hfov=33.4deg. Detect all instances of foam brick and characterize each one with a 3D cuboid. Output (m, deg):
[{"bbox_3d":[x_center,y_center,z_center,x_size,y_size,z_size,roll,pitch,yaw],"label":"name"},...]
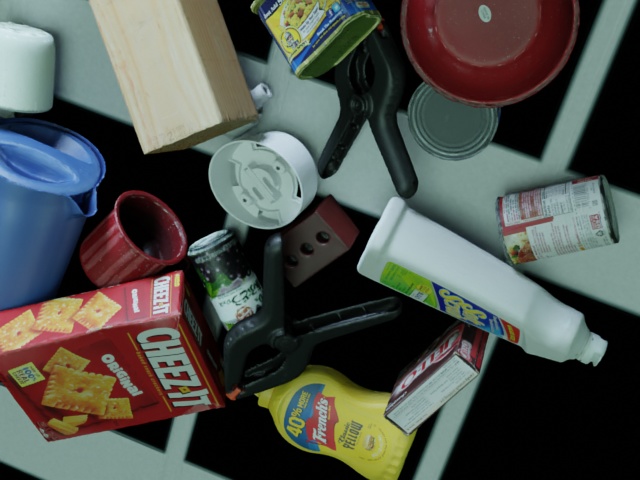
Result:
[{"bbox_3d":[-0.007,0.001,1.093,0.078,0.051,0.053,-37,98,25],"label":"foam brick"}]

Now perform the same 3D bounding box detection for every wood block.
[{"bbox_3d":[-0.145,-0.194,1.009,0.090,0.090,0.206,-19,90,23],"label":"wood block"}]

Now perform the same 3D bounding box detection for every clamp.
[{"bbox_3d":[-0.042,0.087,1.097,0.164,0.036,0.210,36,117,-27],"label":"clamp"},{"bbox_3d":[0.053,-0.122,1.016,0.120,0.039,0.171,23,119,31],"label":"clamp"}]

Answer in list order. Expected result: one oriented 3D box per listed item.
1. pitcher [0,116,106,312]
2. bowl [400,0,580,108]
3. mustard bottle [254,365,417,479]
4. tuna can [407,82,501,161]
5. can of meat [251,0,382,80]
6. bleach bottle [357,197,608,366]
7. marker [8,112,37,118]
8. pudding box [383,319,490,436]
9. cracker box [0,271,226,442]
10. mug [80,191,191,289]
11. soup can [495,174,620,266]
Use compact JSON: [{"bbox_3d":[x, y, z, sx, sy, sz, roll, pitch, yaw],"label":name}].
[{"bbox_3d":[-0.332,-0.007,1.151,0.144,0.149,0.243,13,124,-19],"label":"pitcher"},{"bbox_3d":[0.149,-0.198,0.942,0.162,0.055,0.162,1,97,10],"label":"bowl"},{"bbox_3d":[0.009,0.189,1.160,0.192,0.058,0.096,22,110,8],"label":"mustard bottle"},{"bbox_3d":[0.128,-0.121,1.013,0.086,0.033,0.086,6,113,15],"label":"tuna can"},{"bbox_3d":[-0.003,-0.210,0.983,0.102,0.057,0.084,-40,75,37],"label":"can of meat"},{"bbox_3d":[0.163,0.052,1.040,0.251,0.068,0.103,27,159,4],"label":"bleach bottle"},{"bbox_3d":[-0.349,-0.116,1.168,0.121,0.020,0.020,-34,99,25],"label":"marker"},{"bbox_3d":[0.120,0.136,1.088,0.039,0.090,0.114,40,117,-3],"label":"pudding box"},{"bbox_3d":[-0.224,0.131,1.144,0.214,0.072,0.164,-12,134,7],"label":"cracker box"},{"bbox_3d":[-0.193,0.012,1.142,0.117,0.093,0.082,25,130,-36],"label":"mug"},{"bbox_3d":[0.224,-0.019,1.006,0.102,0.068,0.068,-13,107,21],"label":"soup can"}]
